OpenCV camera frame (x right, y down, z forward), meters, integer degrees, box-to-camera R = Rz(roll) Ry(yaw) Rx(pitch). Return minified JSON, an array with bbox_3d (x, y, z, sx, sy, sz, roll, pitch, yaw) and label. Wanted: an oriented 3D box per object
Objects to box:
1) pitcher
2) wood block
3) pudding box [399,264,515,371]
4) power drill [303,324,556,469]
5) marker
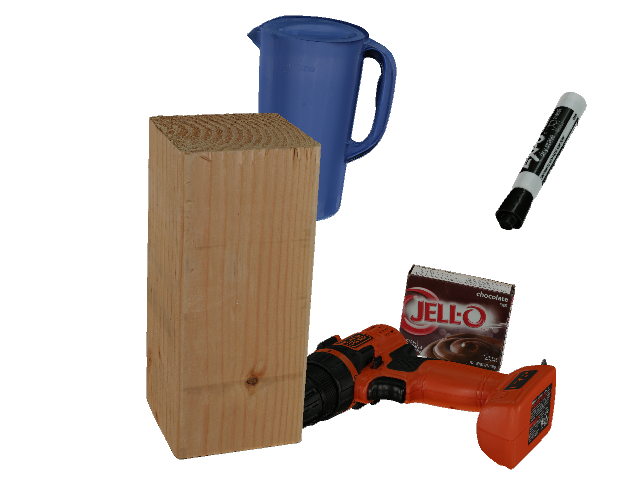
[{"bbox_3d":[-0.007,-0.149,1.324,0.144,0.243,0.149,-9,28,-29],"label":"pitcher"},{"bbox_3d":[-0.061,0.027,0.701,0.090,0.206,0.090,-4,22,-21],"label":"wood block"},{"bbox_3d":[0.142,0.081,1.124,0.113,0.090,0.039,10,22,10],"label":"pudding box"},{"bbox_3d":[0.071,0.117,0.812,0.188,0.057,0.184,11,18,29],"label":"power drill"},{"bbox_3d":[0.149,-0.053,0.721,0.020,0.121,0.020,25,-30,15],"label":"marker"}]
